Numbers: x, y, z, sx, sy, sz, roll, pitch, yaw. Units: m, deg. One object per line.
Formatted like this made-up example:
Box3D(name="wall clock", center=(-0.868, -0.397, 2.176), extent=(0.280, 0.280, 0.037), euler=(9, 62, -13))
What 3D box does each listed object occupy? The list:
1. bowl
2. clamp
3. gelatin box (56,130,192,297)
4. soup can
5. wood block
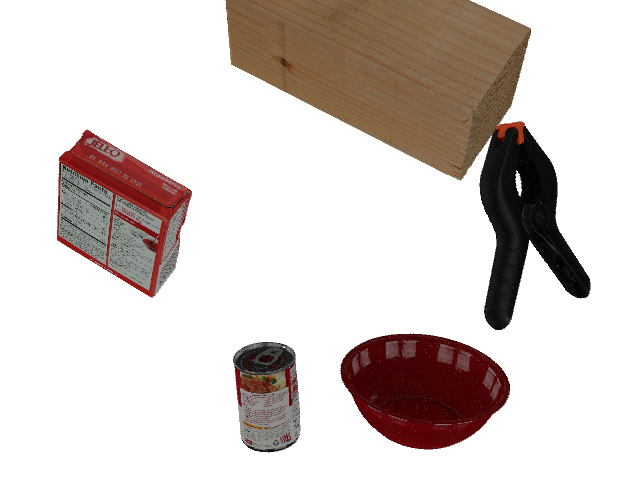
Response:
Box3D(name="bowl", center=(0.098, 0.152, 1.026), extent=(0.162, 0.055, 0.162), euler=(3, 25, -2))
Box3D(name="clamp", center=(0.167, -0.010, 0.899), extent=(0.120, 0.171, 0.039), euler=(-27, 12, -39))
Box3D(name="gelatin box", center=(-0.119, -0.015, 0.638), extent=(0.073, 0.030, 0.089), euler=(30, -36, 6))
Box3D(name="soup can", center=(-0.058, 0.172, 1.173), extent=(0.068, 0.102, 0.068), euler=(-3, 23, 1))
Box3D(name="wood block", center=(0.040, -0.144, 0.799), extent=(0.206, 0.090, 0.091), euler=(29, -27, 15))
